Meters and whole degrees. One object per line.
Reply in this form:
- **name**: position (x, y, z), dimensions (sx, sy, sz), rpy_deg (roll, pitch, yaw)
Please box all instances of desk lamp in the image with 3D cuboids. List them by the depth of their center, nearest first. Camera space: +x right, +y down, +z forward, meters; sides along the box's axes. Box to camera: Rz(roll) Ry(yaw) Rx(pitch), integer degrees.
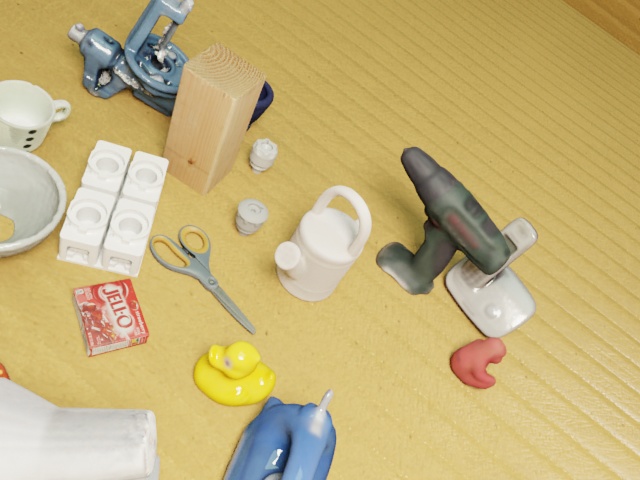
- **desk lamp**: position (-0.239, 0.209, 0.528), dimensions (0.204, 0.213, 0.118), rpy_deg (10, 51, -20)

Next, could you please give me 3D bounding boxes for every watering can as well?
- **watering can**: position (0.009, 0.005, 0.830), dimensions (0.101, 0.194, 0.173), rpy_deg (34, 47, 2)

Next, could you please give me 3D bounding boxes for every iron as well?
- **iron**: position (-0.045, 0.285, 0.617), dimensions (0.119, 0.141, 0.258), rpy_deg (27, 47, -5)

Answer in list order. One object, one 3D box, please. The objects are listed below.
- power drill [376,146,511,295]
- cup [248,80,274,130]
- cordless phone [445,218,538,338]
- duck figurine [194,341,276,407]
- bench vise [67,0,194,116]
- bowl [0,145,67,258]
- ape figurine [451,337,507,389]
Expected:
- **power drill**: position (0.179, -0.012, 0.920), dimensions (0.229, 0.208, 0.076), rpy_deg (41, 47, 7)
- **cup**: position (-0.136, -0.226, 1.005), dimensions (0.092, 0.095, 0.117), rpy_deg (10, 51, -20)
- **cordless phone**: position (0.308, 0.062, 0.944), dimensions (0.094, 0.185, 0.147), rpy_deg (-23, 67, -38)
- **duck figurine**: position (-0.101, 0.161, 0.724), dimensions (0.105, 0.086, 0.077), rpy_deg (19, 48, -12)
- **bench vise**: position (-0.286, -0.301, 0.901), dimensions (0.208, 0.219, 0.121), rpy_deg (5, 53, -24)
- **bowl**: position (-0.414, -0.038, 0.728), dimensions (0.168, 0.074, 0.167), rpy_deg (14, 50, -17)
- **ape figurine**: position (0.252, 0.182, 0.885), dimensions (0.076, 0.092, 0.078), rpy_deg (27, 47, -6)
